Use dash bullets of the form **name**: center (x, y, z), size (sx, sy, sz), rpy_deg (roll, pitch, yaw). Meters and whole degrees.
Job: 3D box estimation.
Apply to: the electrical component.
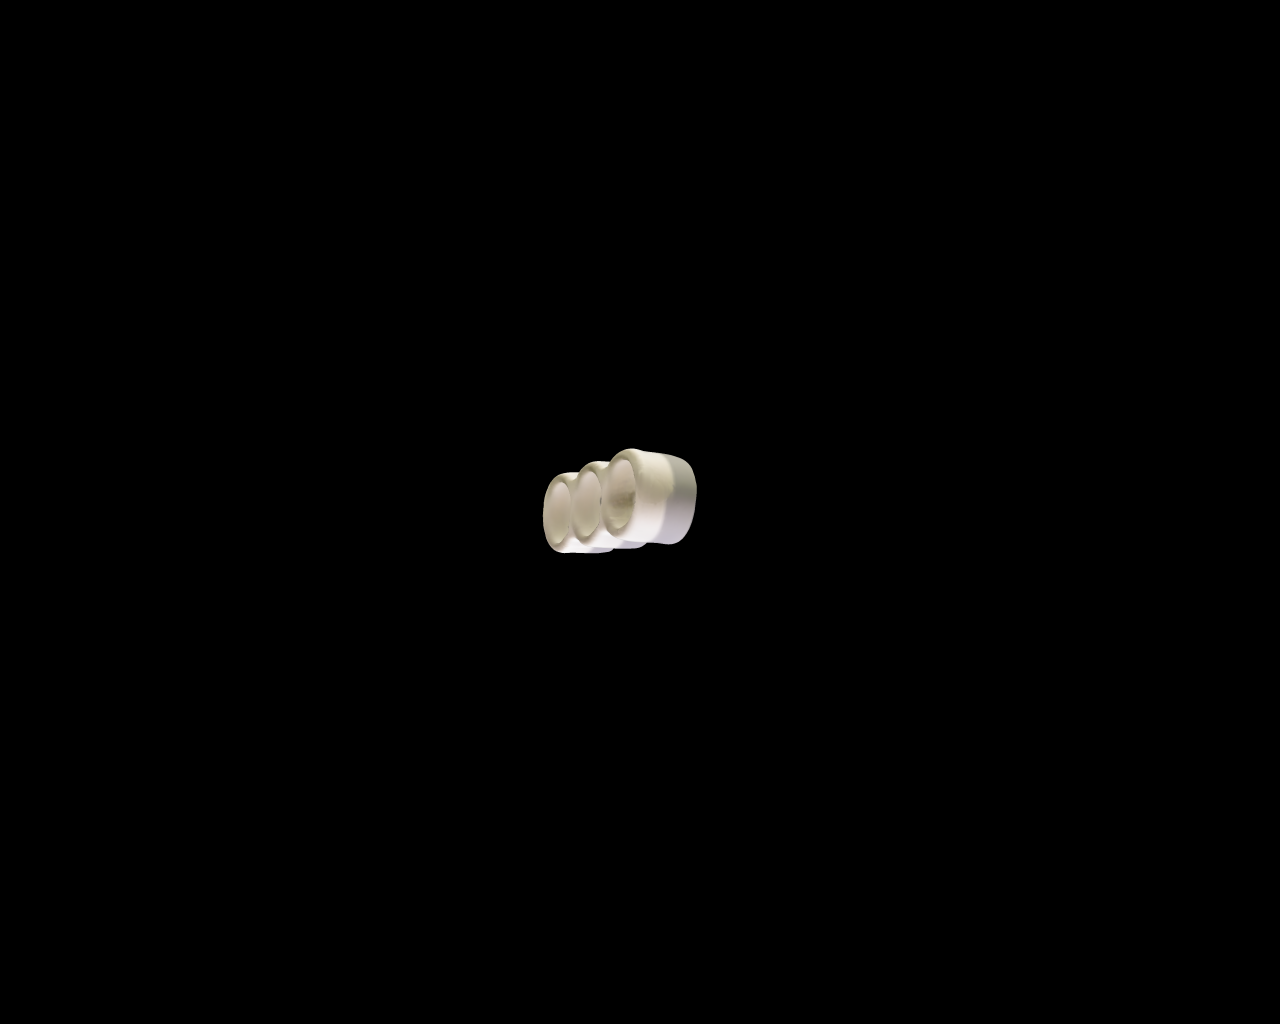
- **electrical component**: center (0.001, -0.003, 0.650), size (0.074, 0.052, 0.138), rpy_deg (4, -8, -27)
